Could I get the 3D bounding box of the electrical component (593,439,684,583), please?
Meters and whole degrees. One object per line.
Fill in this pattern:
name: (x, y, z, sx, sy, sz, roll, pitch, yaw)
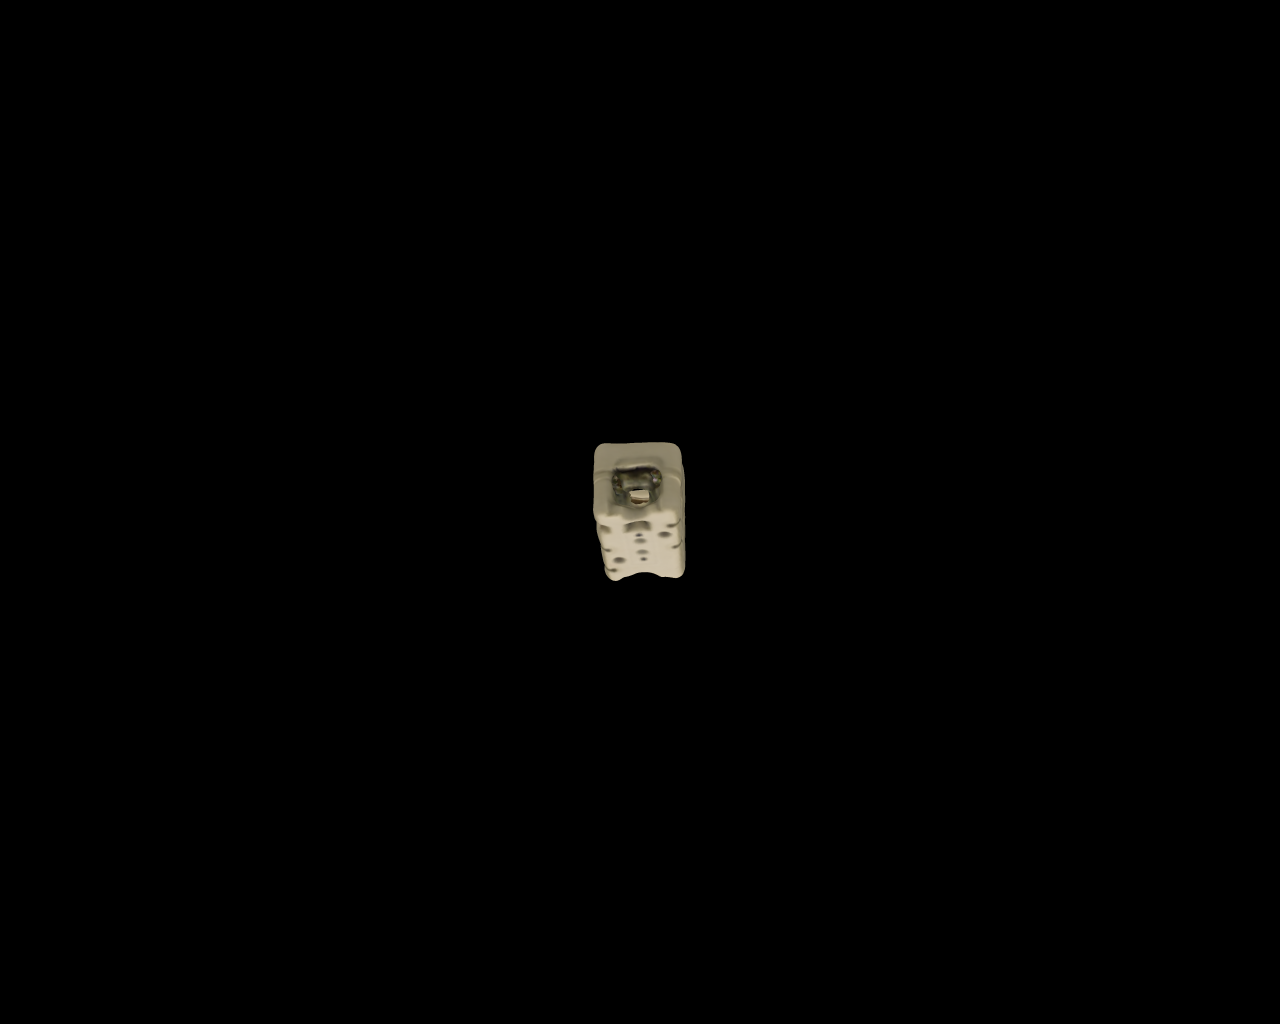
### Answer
electrical component: (0.001, -0.003, 0.650, 0.050, 0.056, 0.089, -2, -31, 3)
